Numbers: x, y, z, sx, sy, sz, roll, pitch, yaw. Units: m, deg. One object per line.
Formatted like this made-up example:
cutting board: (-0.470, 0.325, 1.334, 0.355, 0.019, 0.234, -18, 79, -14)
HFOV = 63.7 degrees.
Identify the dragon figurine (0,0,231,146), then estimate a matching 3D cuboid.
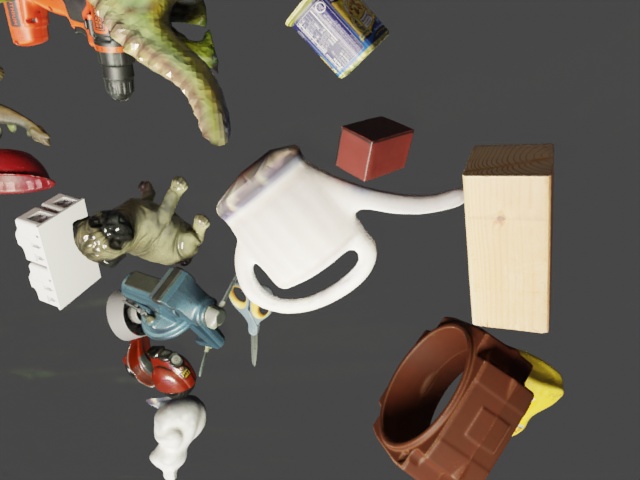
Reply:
dragon figurine: (-0.235, -0.255, 0.550, 0.243, 0.419, 0.119, -5, 145, -16)

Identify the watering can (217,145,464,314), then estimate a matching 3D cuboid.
watering can: (0.002, -0.035, 0.701, 0.344, 0.106, 0.223, -36, 98, 22)

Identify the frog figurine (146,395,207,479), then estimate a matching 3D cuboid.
frog figurine: (-0.297, 0.411, 1.075, 0.123, 0.162, 0.135, -9, 157, -3)
